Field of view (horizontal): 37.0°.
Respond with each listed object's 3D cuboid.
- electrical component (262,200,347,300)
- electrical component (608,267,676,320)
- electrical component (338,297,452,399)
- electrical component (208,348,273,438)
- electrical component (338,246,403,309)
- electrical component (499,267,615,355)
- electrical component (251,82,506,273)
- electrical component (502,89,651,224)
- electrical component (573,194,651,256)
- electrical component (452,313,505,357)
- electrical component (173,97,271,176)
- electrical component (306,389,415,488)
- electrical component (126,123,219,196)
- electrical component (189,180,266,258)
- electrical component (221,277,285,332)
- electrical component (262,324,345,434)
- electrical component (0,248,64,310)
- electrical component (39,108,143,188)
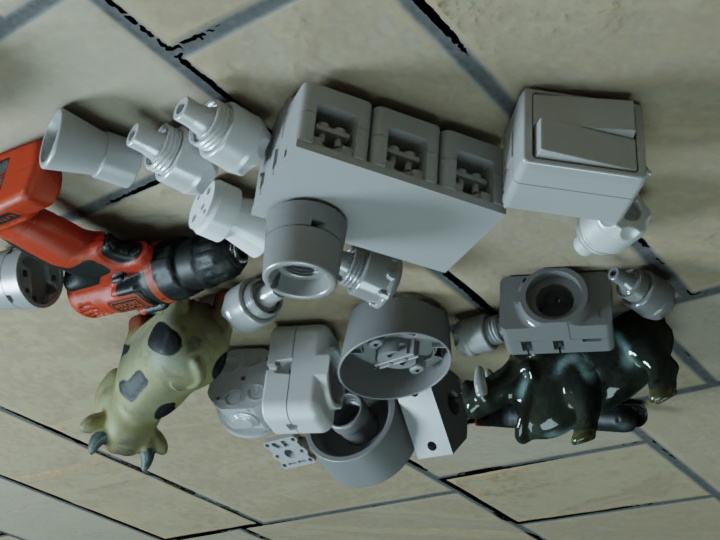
[{"bbox_3d":[-0.038,-0.012,0.719,0.055,0.047,0.055,4,149,2],"label":"electrical component"},{"bbox_3d":[0.223,0.015,0.861,0.061,0.035,0.035,28,143,-29],"label":"electrical component"},{"bbox_3d":[0.032,0.069,0.952,0.099,0.064,0.099,4,149,3],"label":"electrical component"},{"bbox_3d":[-0.106,0.117,1.042,0.080,0.080,0.051,-3,143,14],"label":"electrical component"},{"bbox_3d":[0.000,0.000,0.863,0.062,0.048,0.048,23,146,-15],"label":"electrical component"},{"bbox_3d":[0.162,0.034,0.886,0.089,0.050,0.055,-3,149,14],"label":"electrical component"},{"bbox_3d":[0.013,-0.063,0.736,0.150,0.061,0.089,16,148,-18],"label":"electrical component"},{"bbox_3d":[0.145,-0.075,0.696,0.096,0.061,0.061,8,149,-4],"label":"electrical component"},{"bbox_3d":[0.179,-0.031,0.783,0.043,0.043,0.062,15,150,-15],"label":"electrical component"},{"bbox_3d":[0.114,0.054,0.944,0.061,0.035,0.035,-19,142,31],"label":"electrical component"},{"bbox_3d":[-0.095,-0.094,0.720,0.062,0.043,0.043,29,142,-33],"label":"electrical component"},{"bbox_3d":[-0.003,0.152,1.060,0.108,0.108,0.060,-11,140,25],"label":"electrical component"},{"bbox_3d":[-0.131,-0.081,0.747,0.062,0.043,0.043,26,144,-29],"label":"electrical component"},{"bbox_3d":[-0.095,-0.039,0.810,0.055,0.045,0.045,23,145,-26],"label":"electrical component"},{"bbox_3d":[-0.087,0.026,0.920,0.043,0.043,0.062,27,142,-31],"label":"electrical component"},{"bbox_3d":[-0.049,0.099,0.986,0.059,0.095,0.053,-4,148,15],"label":"electrical component"},{"bbox_3d":[-0.288,0.007,0.909,0.047,0.055,0.055,-7,147,27],"label":"electrical component"},{"bbox_3d":[-0.186,-0.083,0.757,0.065,0.044,0.044,18,147,-29],"label":"electrical component"}]
